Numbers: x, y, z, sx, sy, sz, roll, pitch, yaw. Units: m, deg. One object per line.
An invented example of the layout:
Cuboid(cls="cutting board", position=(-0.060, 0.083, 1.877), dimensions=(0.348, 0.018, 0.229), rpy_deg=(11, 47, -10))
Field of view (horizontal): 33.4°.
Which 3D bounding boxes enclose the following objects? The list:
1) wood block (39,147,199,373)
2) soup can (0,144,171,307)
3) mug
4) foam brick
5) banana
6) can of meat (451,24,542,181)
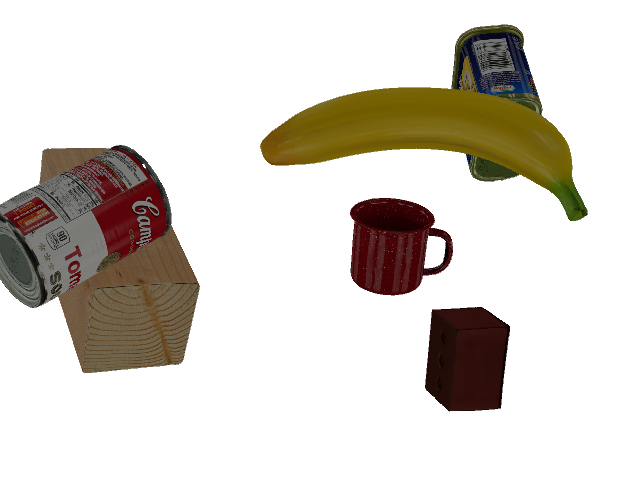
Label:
Cuboid(cls="wood block", position=(-0.184, 0.010, 0.940), dimensions=(0.090, 0.091, 0.206), rpy_deg=(-2, 37, -27))
Cuboid(cls="soup can", position=(-0.156, -0.010, 0.682), dimensions=(0.102, 0.068, 0.069), rpy_deg=(-33, 20, -34))
Cuboid(cls="mug", position=(0.088, 0.009, 1.185), dimensions=(0.117, 0.081, 0.093), rpy_deg=(5, 26, 3))
Cuboid(cls="foam brick", position=(0.126, 0.102, 0.925), dimensions=(0.051, 0.078, 0.053), rpy_deg=(-3, 17, -20))
Cuboid(cls="banana", position=(0.065, -0.063, 0.643), dimensions=(0.198, 0.069, 0.037), rpy_deg=(10, -36, 9))
Cuboid(cls="can of meat", position=(0.145, -0.111, 0.881), dimensions=(0.057, 0.084, 0.102), rpy_deg=(-5, -38, -2))
